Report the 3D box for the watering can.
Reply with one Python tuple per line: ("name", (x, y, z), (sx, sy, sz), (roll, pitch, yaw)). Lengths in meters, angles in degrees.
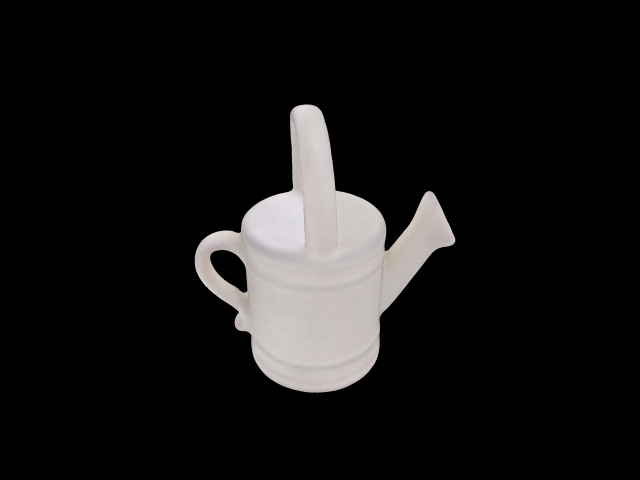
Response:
("watering can", (0.003, 0.000, 0.402), (0.173, 0.194, 0.100), (-15, 35, -23))
